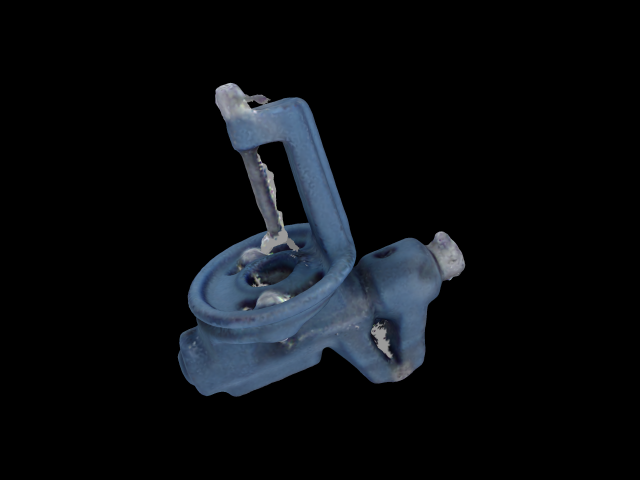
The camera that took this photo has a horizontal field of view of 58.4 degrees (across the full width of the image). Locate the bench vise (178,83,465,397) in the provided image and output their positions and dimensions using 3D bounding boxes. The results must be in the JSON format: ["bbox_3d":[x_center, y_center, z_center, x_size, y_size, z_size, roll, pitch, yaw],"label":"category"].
[{"bbox_3d":[-0.003,-0.002,0.409,0.208,0.220,0.121,-14,27,-30],"label":"bench vise"}]
